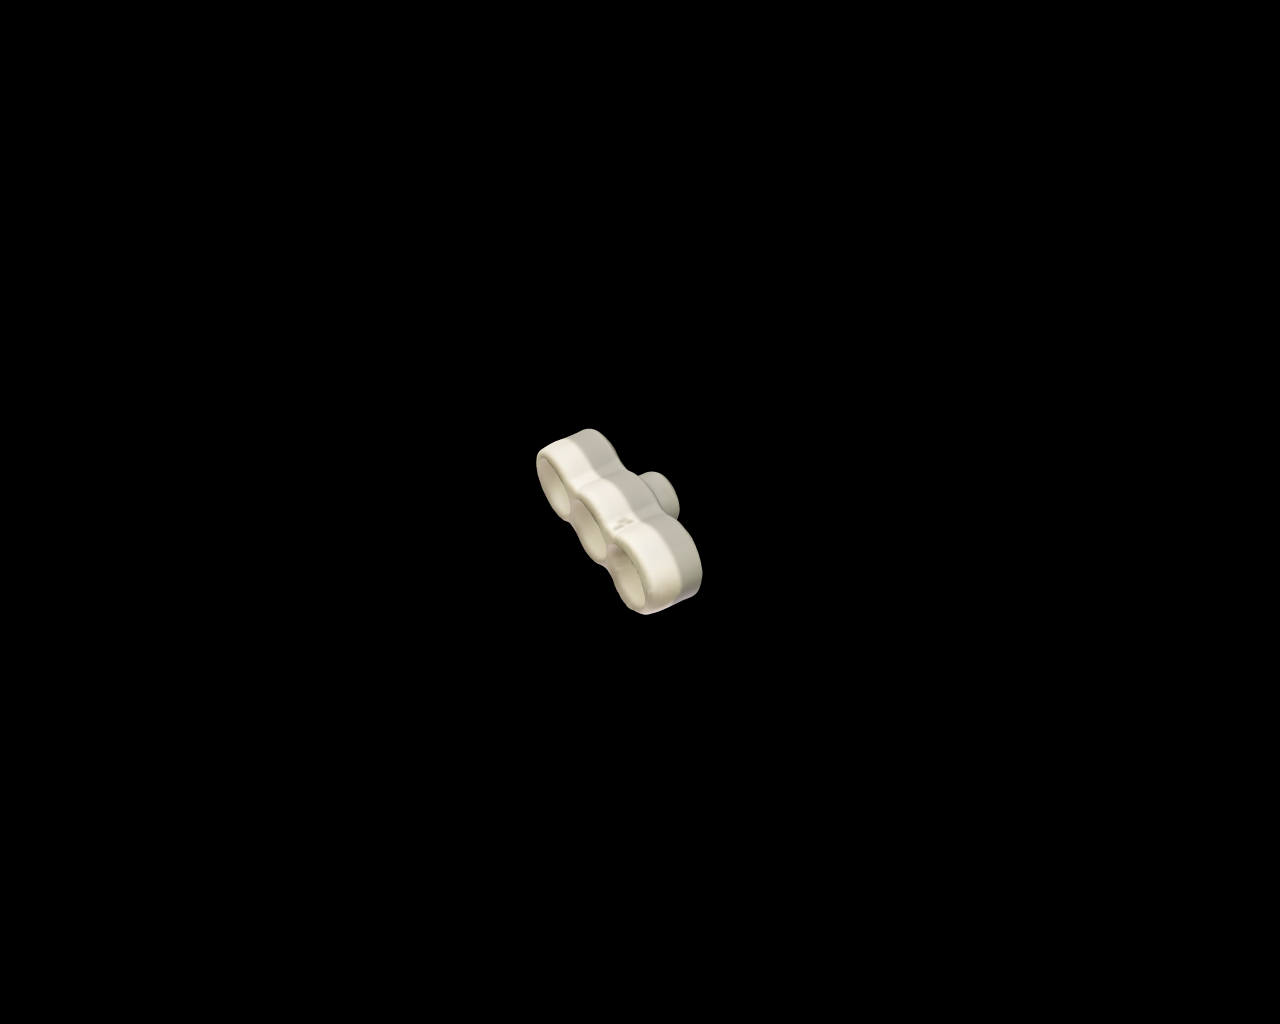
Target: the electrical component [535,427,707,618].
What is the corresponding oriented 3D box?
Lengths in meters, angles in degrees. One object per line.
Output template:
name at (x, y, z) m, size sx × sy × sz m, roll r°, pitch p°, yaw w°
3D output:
electrical component at (0.001, -0.003, 0.650) m, size 0.074 × 0.052 × 0.138 m, roll -24°, pitch 50°, yaw -22°
